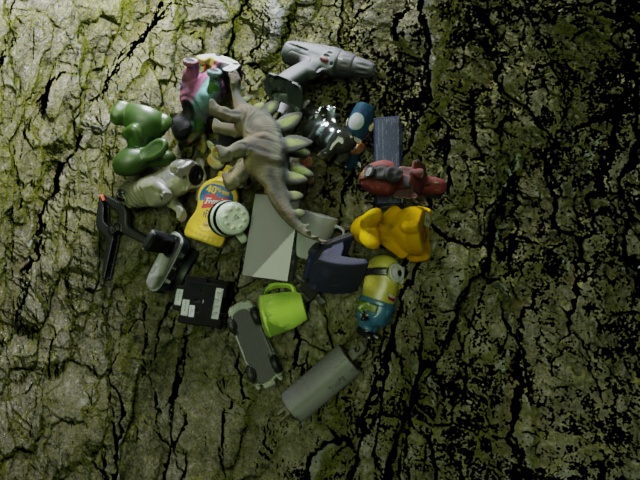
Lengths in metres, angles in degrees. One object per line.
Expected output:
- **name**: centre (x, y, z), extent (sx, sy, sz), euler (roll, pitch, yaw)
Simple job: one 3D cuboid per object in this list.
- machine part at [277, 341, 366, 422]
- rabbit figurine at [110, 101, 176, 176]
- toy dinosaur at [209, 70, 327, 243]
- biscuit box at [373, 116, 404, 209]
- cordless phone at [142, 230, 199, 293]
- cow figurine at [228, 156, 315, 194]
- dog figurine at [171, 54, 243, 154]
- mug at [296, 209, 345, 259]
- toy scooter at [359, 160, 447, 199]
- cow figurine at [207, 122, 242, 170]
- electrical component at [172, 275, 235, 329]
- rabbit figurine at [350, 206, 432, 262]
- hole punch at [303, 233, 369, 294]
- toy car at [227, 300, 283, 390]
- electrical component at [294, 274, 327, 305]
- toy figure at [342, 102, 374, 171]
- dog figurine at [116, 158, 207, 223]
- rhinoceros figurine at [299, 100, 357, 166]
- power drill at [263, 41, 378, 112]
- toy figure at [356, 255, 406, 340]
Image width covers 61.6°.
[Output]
- **machine part**: centre (0.003, 0.303, 1.142), extent (0.243, 0.079, 0.079), euler (-40, 76, 3)
- **rabbit figurine**: centre (-0.428, -0.225, 1.294), extent (0.159, 0.121, 0.170), euler (14, 76, 6)
- **toy dinosaur**: centre (-0.115, -0.181, 1.123), extent (0.199, 0.105, 0.471), euler (-14, 66, -7)
- **biscuit box**: centre (0.154, -0.172, 1.195), extent (0.063, 0.059, 0.202), euler (-1, 82, 12)
- **cordless phone**: centre (-0.361, 0.047, 1.206), extent (0.089, 0.184, 0.146), euler (28, 87, 10)
- **cow figurine**: centre (-0.118, -0.167, 1.231), extent (0.195, 0.085, 0.127), euler (-16, 40, -3)
- **dog figurine**: centre (-0.280, -0.325, 1.296), extent (0.109, 0.191, 0.219), euler (27, 122, 11)
- **mug**: centre (-0.002, -0.004, 1.197), extent (0.110, 0.081, 0.107), euler (19, 97, 8)
- **toy scooter**: centre (0.163, -0.125, 1.085), extent (0.184, 0.135, 0.075), euler (9, 86, 15)
- **cow figurine**: centre (-0.209, -0.239, 1.264), extent (0.068, 0.098, 0.167), euler (39, 90, 9)
- **electrical component**: centre (-0.272, 0.140, 1.237), extent (0.134, 0.058, 0.115), euler (9, 81, 13)
- **rabbit figurine**: centre (0.139, -0.014, 1.141), extent (0.173, 0.162, 0.121), euler (5, 94, 30)
- **hole punch**: centre (0.032, 0.061, 1.132), extent (0.116, 0.142, 0.092), euler (-18, 59, -26)
- **toy car**: centre (-0.145, 0.233, 1.197), extent (0.073, 0.056, 0.201), euler (-24, 78, 0)
- **electrical component**: centre (-0.011, 0.099, 1.206), extent (0.063, 0.021, 0.094), euler (-46, 75, 2)
- **toy figure**: centre (0.080, -0.234, 1.225), extent (0.064, 0.057, 0.154), euler (13, 84, 52)
- **dog figurine**: centre (-0.382, -0.140, 1.294), extent (0.191, 0.121, 0.172), euler (16, 51, 31)
- **rhinoceros figurine**: centre (0.007, -0.248, 1.209), extent (0.190, 0.073, 0.112), euler (49, 118, 40)
- **power drill**: centre (-0.013, -0.376, 1.217), extent (0.232, 0.085, 0.207), euler (26, 59, 21)
- **toy figure**: centre (0.122, 0.119, 1.146), extent (0.089, 0.082, 0.180), euler (20, 88, 12)
